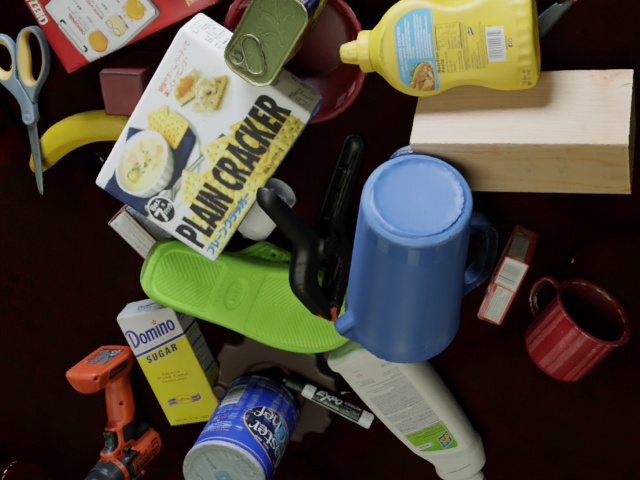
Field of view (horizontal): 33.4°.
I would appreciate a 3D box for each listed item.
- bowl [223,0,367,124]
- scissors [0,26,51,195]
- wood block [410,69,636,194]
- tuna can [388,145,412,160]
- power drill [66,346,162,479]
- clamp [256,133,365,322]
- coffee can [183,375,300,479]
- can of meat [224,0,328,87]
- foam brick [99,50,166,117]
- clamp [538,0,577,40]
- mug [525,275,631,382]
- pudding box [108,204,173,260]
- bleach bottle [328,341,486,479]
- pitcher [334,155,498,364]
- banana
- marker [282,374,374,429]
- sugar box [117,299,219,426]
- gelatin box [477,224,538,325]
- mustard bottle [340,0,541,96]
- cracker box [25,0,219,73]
[{"bbox_3d":[-0.019,-0.206,1.125,0.162,0.055,0.162,10,122,16],"label":"bowl"},{"bbox_3d":[-0.364,-0.161,1.287,0.096,0.016,0.202,18,112,20],"label":"scissors"},{"bbox_3d":[0.203,-0.106,1.060,0.206,0.090,0.090,2,150,19],"label":"wood block"},{"bbox_3d":[0.108,-0.061,1.173,0.086,0.033,0.086,10,122,16],"label":"tuna can"},{"bbox_3d":[-0.286,0.249,1.429,0.057,0.184,0.188,1,110,22],"label":"power drill"},{"bbox_3d":[-0.008,0.001,1.171,0.036,0.164,0.210,20,121,37],"label":"clamp"},{"bbox_3d":[-0.093,0.246,1.297,0.103,0.140,0.103,8,120,14],"label":"coffee can"},{"bbox_3d":[-0.040,-0.211,1.043,0.057,0.083,0.102,34,125,-1],"label":"can of meat"},{"bbox_3d":[-0.204,-0.177,1.201,0.051,0.078,0.053,5,119,19],"label":"foam brick"},{"bbox_3d":[0.165,-0.233,1.050,0.172,0.039,0.120,-19,115,26],"label":"clamp"},{"bbox_3d":[0.272,0.093,1.175,0.117,0.093,0.082,54,135,24],"label":"mug"},{"bbox_3d":[-0.188,-0.010,1.284,0.113,0.090,0.039,44,124,-8],"label":"pudding box"},{"bbox_3d":[0.120,0.214,1.314,0.103,0.068,0.250,-25,110,32],"label":"bleach bottle"},{"bbox_3d":[0.103,0.017,1.115,0.145,0.149,0.243,21,151,12],"label":"pitcher"},{"bbox_3d":[-0.280,-0.121,1.287,0.198,0.037,0.069,-5,115,24],"label":"banana"},{"bbox_3d":[0.009,0.197,1.309,0.121,0.020,0.020,26,125,1],"label":"marker"},{"bbox_3d":[-0.190,0.159,1.411,0.093,0.048,0.176,-14,114,27],"label":"sugar box"},{"bbox_3d":[0.205,0.038,1.170,0.030,0.073,0.089,24,125,7],"label":"gelatin box"},{"bbox_3d":[0.113,-0.189,1.031,0.192,0.058,0.096,-2,111,18],"label":"mustard bottle"},{"bbox_3d":[-0.220,-0.297,1.142,0.214,0.072,0.164,-18,110,30],"label":"cracker box"}]
